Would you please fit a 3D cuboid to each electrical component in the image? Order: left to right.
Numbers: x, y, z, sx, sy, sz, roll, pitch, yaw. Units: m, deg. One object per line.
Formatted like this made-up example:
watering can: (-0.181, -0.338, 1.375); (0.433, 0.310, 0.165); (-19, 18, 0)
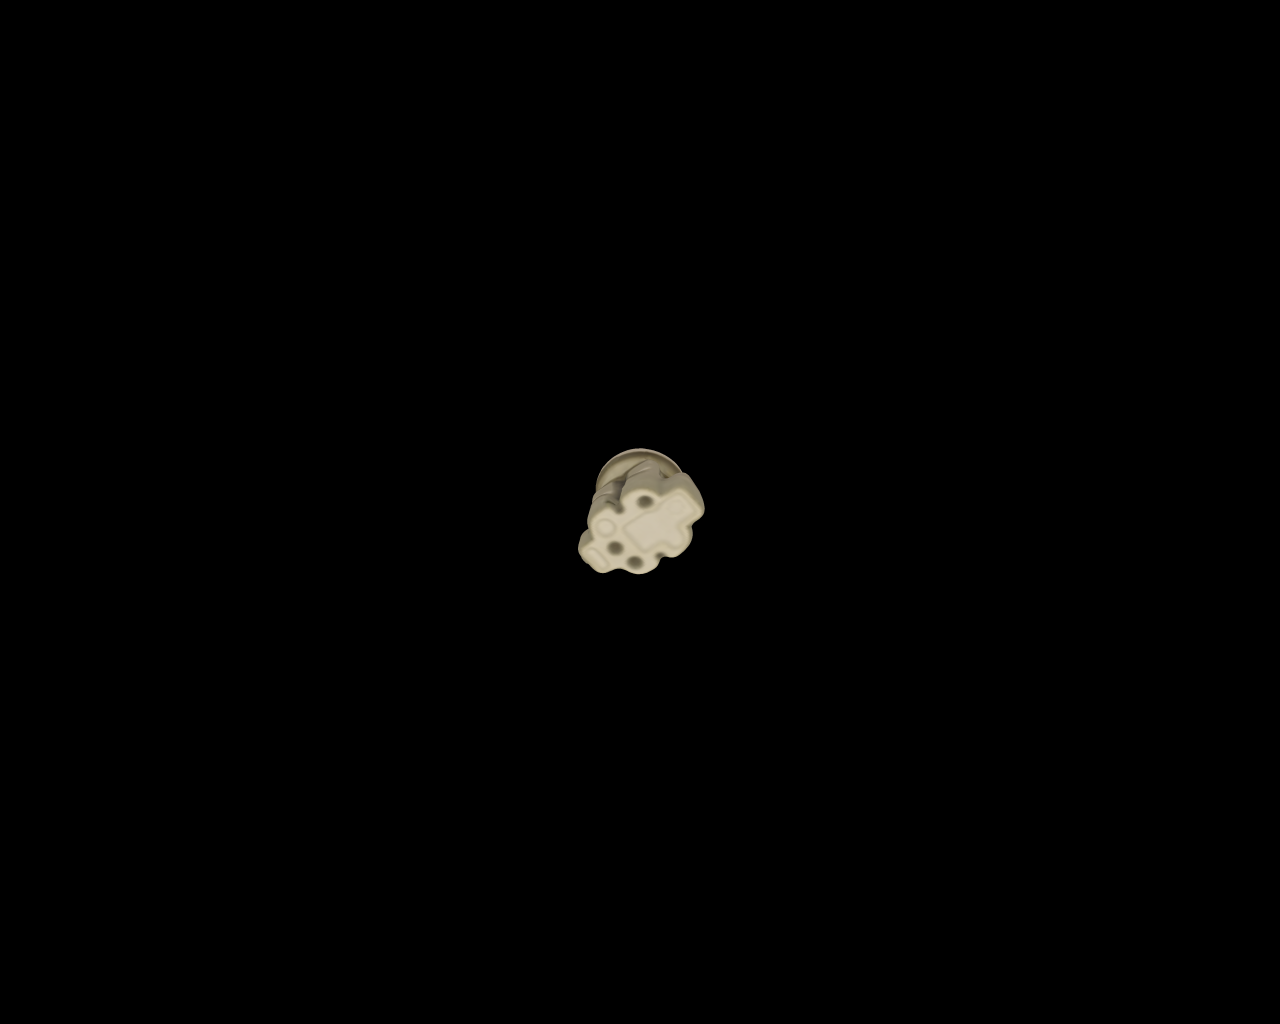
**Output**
electrical component: (0.001, -0.003, 0.650); (0.078, 0.058, 0.057); (-32, 26, 18)
